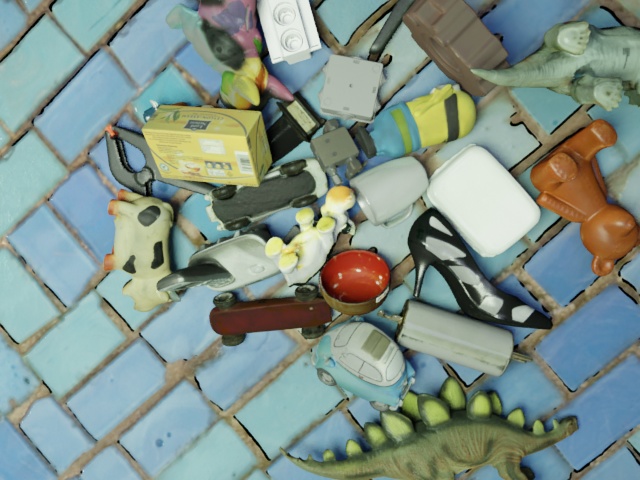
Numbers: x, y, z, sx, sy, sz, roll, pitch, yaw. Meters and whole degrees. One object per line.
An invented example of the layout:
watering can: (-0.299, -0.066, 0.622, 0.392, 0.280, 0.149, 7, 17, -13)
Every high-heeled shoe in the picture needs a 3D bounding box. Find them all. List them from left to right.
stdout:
high-heeled shoe: (0.251, 0.046, 0.834, 0.249, 0.086, 0.145, 16, 81, -3)

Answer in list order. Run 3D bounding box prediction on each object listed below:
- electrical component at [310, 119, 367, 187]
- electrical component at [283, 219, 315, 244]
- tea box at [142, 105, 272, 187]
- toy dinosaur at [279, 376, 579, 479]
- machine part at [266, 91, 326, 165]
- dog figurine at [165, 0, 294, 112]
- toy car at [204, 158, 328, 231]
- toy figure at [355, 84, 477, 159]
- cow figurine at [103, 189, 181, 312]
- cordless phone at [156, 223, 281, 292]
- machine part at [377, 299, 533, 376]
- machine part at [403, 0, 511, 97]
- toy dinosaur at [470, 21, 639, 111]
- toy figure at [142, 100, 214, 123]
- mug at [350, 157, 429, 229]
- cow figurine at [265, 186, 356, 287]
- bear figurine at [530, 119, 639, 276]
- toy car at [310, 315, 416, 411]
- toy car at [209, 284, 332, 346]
electrical component: (0.029, -0.137, 0.840, 0.078, 0.045, 0.102, -31, 77, -12)
electrical component: (-0.028, 0.009, 0.882, 0.063, 0.021, 0.094, 39, 97, 2)
tea box: (-0.167, -0.142, 0.810, 0.170, 0.068, 0.098, 9, 139, 15)
toy dinosaur: (0.179, 0.331, 0.847, 0.472, 0.105, 0.198, -15, 85, -2)
machine part: (-0.063, -0.168, 0.866, 0.139, 0.039, 0.084, -44, 97, 6)
dog figurine: (-0.116, -0.294, 0.791, 0.219, 0.108, 0.191, 53, 132, 14)
toy car: (-0.086, -0.073, 0.860, 0.202, 0.056, 0.073, -18, 107, 4)
toy figure: (0.148, -0.174, 0.820, 0.180, 0.082, 0.089, -25, 110, 1)
cow figurine: (-0.275, 0.025, 0.862, 0.127, 0.085, 0.194, 10, 110, -4)
cordless phone: (-0.149, 0.035, 0.809, 0.147, 0.184, 0.088, -20, 87, 20)
machine part: (0.207, 0.152, 0.839, 0.243, 0.079, 0.079, 16, 96, 5)
machine part: (0.191, -0.276, 0.760, 0.179, 0.179, 0.056, 45, 101, 1)
toy dinosaur: (0.384, -0.236, 0.723, 0.405, 0.192, 0.131, 4, 102, -1)
toy figure: (-0.210, -0.189, 0.871, 0.155, 0.058, 0.064, 13, 90, 10)
mug: (0.116, -0.072, 0.830, 0.107, 0.081, 0.109, -31, 122, -1)
cow figurine: (0.000, -0.002, 0.825, 0.167, 0.098, 0.068, -45, 53, -13)
bear figurine: (0.400, -0.053, 0.777, 0.120, 0.132, 0.196, -36, 83, -9)
toy car: (0.070, 0.180, 0.818, 0.162, 0.102, 0.109, 31, 55, 18)
toy car: (-0.081, 0.121, 0.881, 0.202, 0.053, 0.089, -8, 108, 6)
